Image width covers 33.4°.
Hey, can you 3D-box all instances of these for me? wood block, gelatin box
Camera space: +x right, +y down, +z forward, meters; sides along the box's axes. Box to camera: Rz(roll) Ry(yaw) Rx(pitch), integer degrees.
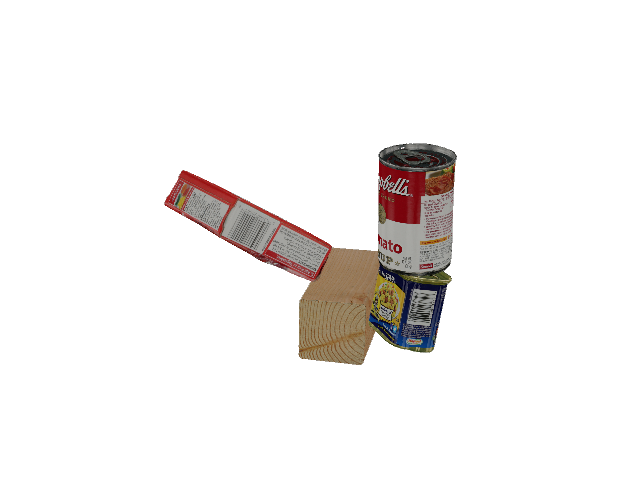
[{"bbox_3d":[0.036,0.088,1.506,0.091,0.090,0.206,5,20,10],"label":"wood block"},{"bbox_3d":[-0.047,-0.009,0.698,0.089,0.030,0.073,27,0,-40],"label":"gelatin box"}]

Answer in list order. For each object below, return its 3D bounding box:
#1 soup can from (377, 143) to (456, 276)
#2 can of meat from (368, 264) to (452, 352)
[{"bbox_3d":[0.085,-0.028,0.946,0.068,0.102,0.068,-1,23,0],"label":"soup can"},{"bbox_3d":[0.095,0.066,1.165,0.057,0.084,0.102,6,14,-20],"label":"can of meat"}]
